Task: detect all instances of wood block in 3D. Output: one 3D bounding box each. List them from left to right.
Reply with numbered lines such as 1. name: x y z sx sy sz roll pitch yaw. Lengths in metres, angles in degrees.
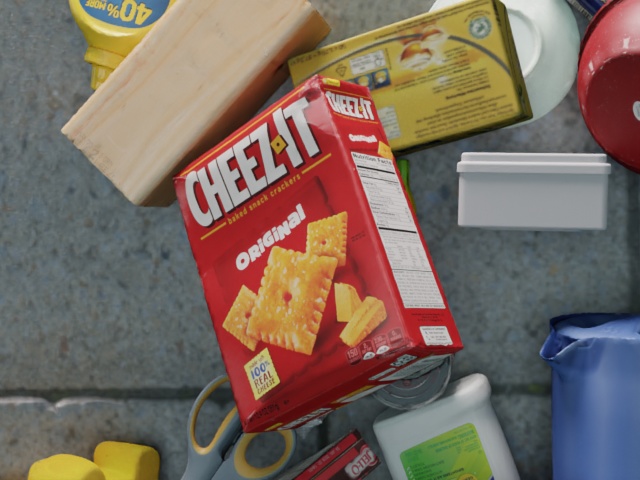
1. wood block: -0.097 -0.130 0.864 0.090 0.090 0.206 44 97 6

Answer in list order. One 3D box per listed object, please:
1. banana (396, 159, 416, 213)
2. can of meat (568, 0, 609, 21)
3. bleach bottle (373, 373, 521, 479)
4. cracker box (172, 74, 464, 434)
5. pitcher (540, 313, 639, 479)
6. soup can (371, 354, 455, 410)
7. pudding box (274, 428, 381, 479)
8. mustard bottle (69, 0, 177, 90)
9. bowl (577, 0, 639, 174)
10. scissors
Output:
1. banana: 0.006 0.014 0.879 0.198 0.037 0.070 -32 68 7
2. can of meat: 0.239 -0.211 0.825 0.084 0.057 0.102 44 97 4
3. bleach bottle: 0.134 0.241 0.848 0.103 0.068 0.251 -24 89 13
4. cracker box: -0.011 0.013 0.780 0.164 0.071 0.214 -31 68 33
5. pitcher: 0.246 0.177 0.803 0.149 0.144 0.243 3 95 21
6. soup can: 0.071 0.091 0.834 0.068 0.102 0.068 0 91 9
7. pudding box: -0.016 0.199 0.832 0.039 0.089 0.114 56 141 6
8. mustard bottle: -0.156 -0.216 0.888 0.096 0.058 0.192 17 94 3
9. bowl: 0.247 -0.103 0.777 0.162 0.055 0.162 28 135 32
10. scissors: -0.086 0.203 0.827 0.096 0.016 0.202 21 86 2
